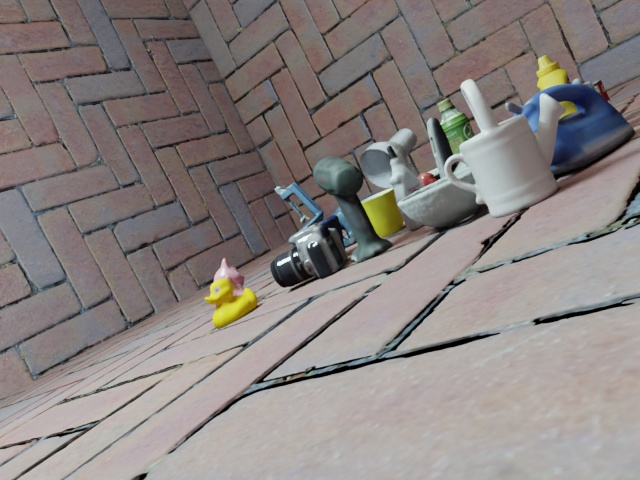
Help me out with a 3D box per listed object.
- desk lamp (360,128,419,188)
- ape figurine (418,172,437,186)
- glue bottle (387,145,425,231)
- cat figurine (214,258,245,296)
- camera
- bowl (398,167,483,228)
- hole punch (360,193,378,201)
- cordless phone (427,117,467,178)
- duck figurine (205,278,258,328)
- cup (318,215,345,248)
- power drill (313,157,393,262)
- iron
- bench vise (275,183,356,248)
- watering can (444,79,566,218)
[{"bbox_3d":[0.227,-0.183,1.524,0.204,0.213,0.117,-29,4,-39],"label":"desk lamp"},{"bbox_3d":[0.242,-0.104,1.236,0.076,0.092,0.078,-25,4,26],"label":"ape figurine"},{"bbox_3d":[0.173,-0.109,1.147,0.078,0.173,0.037,-29,4,-35],"label":"glue bottle"},{"bbox_3d":[-0.196,0.099,1.263,0.067,0.118,0.127,-27,3,-9],"label":"cat figurine"},{"bbox_3d":[-0.028,0.031,1.157,0.136,0.101,0.143,-26,3,15],"label":"camera"},{"bbox_3d":[0.220,-0.067,0.970,0.167,0.075,0.167,-26,3,2],"label":"bowl"},{"bbox_3d":[0.134,-0.071,1.587,0.108,0.091,0.101,-24,4,41],"label":"hole punch"},{"bbox_3d":[0.249,-0.151,1.105,0.094,0.185,0.147,-26,3,2],"label":"cordless phone"},{"bbox_3d":[-0.182,0.117,1.148,0.105,0.086,0.077,-29,4,-35],"label":"duck figurine"},{"bbox_3d":[0.012,0.005,1.310,0.092,0.095,0.117,-28,4,-23],"label":"cup"},{"bbox_3d":[0.053,-0.066,1.096,0.075,0.208,0.229,-27,3,-8],"label":"power drill"},{"bbox_3d":[0.408,-0.196,0.937,0.259,0.141,0.118,-28,4,-26],"label":"iron"},{"bbox_3d":[-0.012,-0.065,1.490,0.208,0.220,0.121,-28,4,-17],"label":"bench vise"},{"bbox_3d":[0.258,-0.143,0.814,0.173,0.194,0.101,-27,4,-4],"label":"watering can"}]
